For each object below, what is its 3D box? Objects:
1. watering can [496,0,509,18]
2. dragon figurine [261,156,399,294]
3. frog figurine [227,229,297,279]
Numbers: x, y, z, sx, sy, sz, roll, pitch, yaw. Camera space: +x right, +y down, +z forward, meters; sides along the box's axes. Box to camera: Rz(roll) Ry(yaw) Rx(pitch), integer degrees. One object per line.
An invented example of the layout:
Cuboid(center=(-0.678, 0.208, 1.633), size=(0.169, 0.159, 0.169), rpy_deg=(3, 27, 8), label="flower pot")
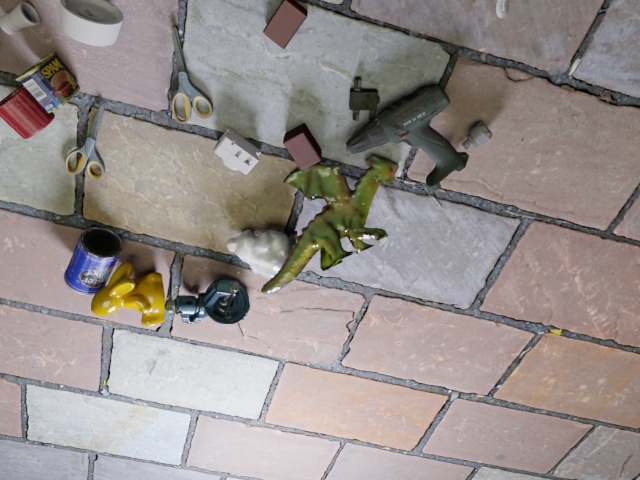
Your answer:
Cuboid(center=(0.351, -0.563, 0.834), size=(0.224, 0.106, 0.341), rpy_deg=(-16, 122, 11), label="watering can")
Cuboid(center=(0.004, -0.059, 1.170), size=(0.409, 0.122, 0.244), rpy_deg=(-25, 86, 5), label="dragon figurine")
Cuboid(center=(-0.144, 0.029, 1.245), size=(0.159, 0.125, 0.134), rpy_deg=(10, 145, -20), label="frog figurine")
